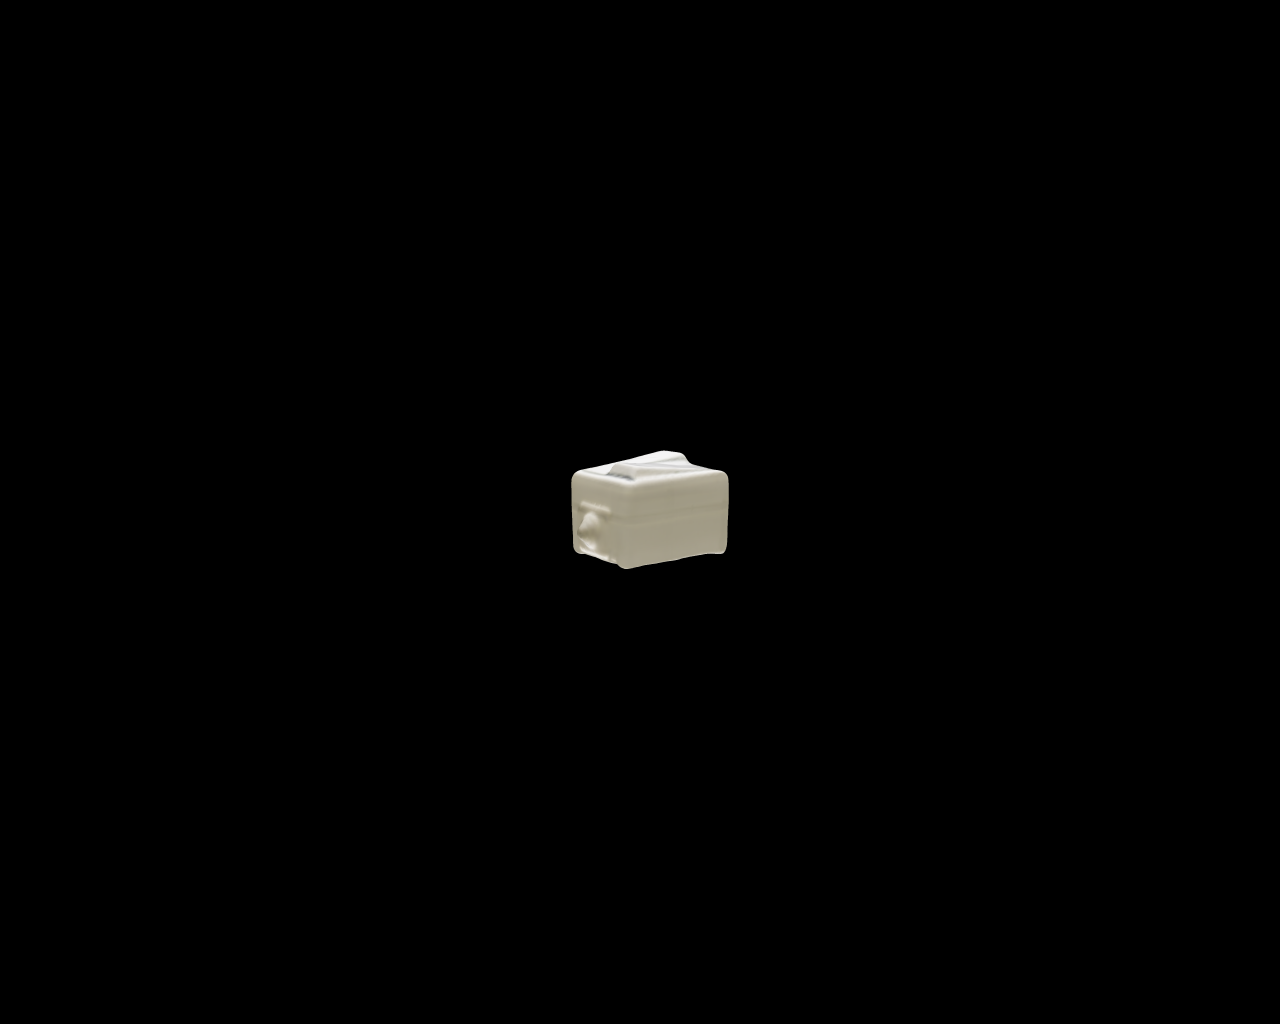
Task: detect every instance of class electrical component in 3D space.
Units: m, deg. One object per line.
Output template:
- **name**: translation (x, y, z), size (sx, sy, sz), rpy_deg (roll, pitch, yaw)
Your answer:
- **electrical component**: translation (0.001, -0.003, 0.650), size (0.096, 0.061, 0.062), rpy_deg (-8, 14, -35)
